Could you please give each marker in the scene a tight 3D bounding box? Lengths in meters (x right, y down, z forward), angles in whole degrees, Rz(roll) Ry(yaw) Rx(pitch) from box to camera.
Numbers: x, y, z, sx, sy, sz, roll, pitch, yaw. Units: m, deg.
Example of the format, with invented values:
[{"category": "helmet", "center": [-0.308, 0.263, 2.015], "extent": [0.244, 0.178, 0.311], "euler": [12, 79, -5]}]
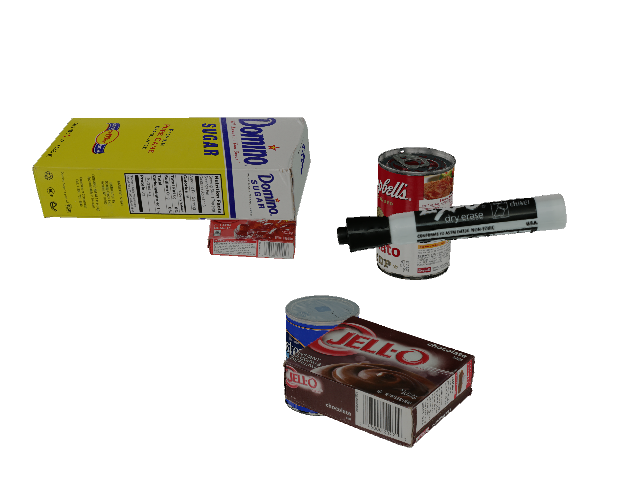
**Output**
[{"category": "marker", "center": [0.069, -0.009, 0.570], "extent": [0.121, 0.020, 0.020], "euler": [-7, 0, 3]}]

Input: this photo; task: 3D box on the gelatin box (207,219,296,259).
[{"category": "gelatin box", "center": [-0.069, -0.019, 1.104], "extent": [0.089, 0.073, 0.030], "euler": [3, -43, -2]}]

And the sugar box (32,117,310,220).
[{"category": "sugar box", "center": [-0.099, -0.052, 0.743], "extent": [0.176, 0.048, 0.093], "euler": [-2, 29, 7]}]

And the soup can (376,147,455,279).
[{"category": "soup can", "center": [0.084, -0.024, 0.947], "extent": [0.068, 0.102, 0.068], "euler": [0, 23, 0]}]

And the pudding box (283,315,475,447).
[{"category": "pudding box", "center": [0.043, 0.100, 0.784], "extent": [0.114, 0.039, 0.089], "euler": [18, 30, 31]}]

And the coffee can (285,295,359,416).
[{"category": "coffee can", "center": [0.002, 0.159, 1.487], "extent": [0.103, 0.140, 0.103], "euler": [1, 17, 0]}]
